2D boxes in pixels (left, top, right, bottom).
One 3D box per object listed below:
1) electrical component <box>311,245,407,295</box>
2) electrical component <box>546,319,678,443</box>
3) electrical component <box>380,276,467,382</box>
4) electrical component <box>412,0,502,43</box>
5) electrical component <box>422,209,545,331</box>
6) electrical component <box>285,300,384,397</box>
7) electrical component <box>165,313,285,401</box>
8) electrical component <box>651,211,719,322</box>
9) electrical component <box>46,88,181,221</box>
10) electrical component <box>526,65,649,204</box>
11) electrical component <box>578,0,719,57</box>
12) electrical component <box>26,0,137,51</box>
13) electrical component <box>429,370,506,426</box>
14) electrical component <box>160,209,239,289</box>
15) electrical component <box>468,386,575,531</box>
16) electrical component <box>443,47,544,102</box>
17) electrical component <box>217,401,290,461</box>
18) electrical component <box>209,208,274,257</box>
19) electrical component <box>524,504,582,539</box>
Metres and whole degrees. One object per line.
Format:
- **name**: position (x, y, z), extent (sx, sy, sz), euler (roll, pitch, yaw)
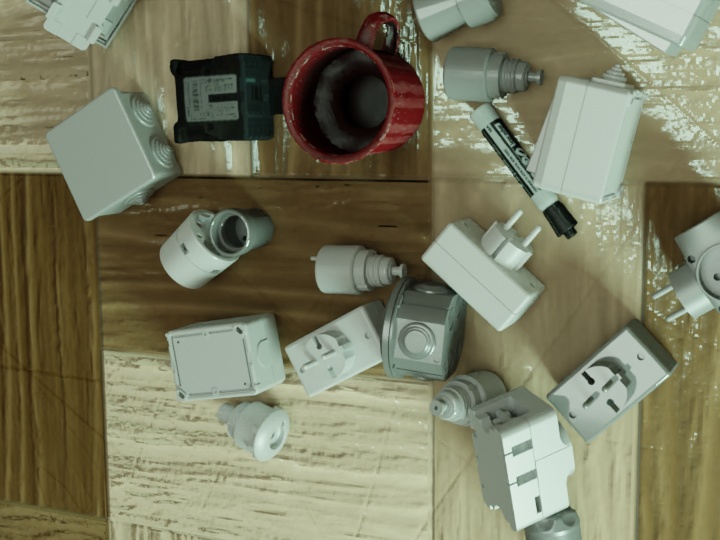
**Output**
- **electrical component**: position (0.000, 0.000, 0.872), extent (0.078, 0.040, 0.040), euler (2, 98, 25)
- **electrical component**: position (0.179, 0.084, 0.781), extent (0.047, 0.076, 0.083), euler (49, 114, 11)
- **electrical component**: position (0.049, 0.047, 0.835), extent (0.051, 0.080, 0.080), euler (8, 101, 18)
- **electrical component**: position (0.073, -0.201, 0.807), extent (0.055, 0.045, 0.045), euler (-15, 91, 25)
- **electrical component**: position (0.106, -0.011, 0.817), extent (0.083, 0.047, 0.075), euler (44, 112, 13)
- **electrical component**: position (-0.021, 0.067, 0.871), extent (0.083, 0.076, 0.047), euler (-29, 85, 25)
- **electrical component**: position (-0.119, 0.075, 0.925), extent (0.096, 0.061, 0.061), euler (-8, 94, 25)
- **electrical component**: position (0.245, 0.008, 0.757), extent (0.079, 0.044, 0.077), euler (-33, 83, 24)
- **electrical component**: position (-0.216, -0.102, 0.952), extent (0.100, 0.048, 0.099), euler (-27, 85, 26)
- **electrical component**: position (0.163, -0.101, 0.770), extent (0.061, 0.062, 0.096), euler (17, 104, 22)
- **electrical component**: position (0.195, -0.192, 0.742), extent (0.096, 0.062, 0.061), euler (30, 109, 18)
- **electrical component**: position (-0.222, -0.253, 0.919), extent (0.079, 0.063, 0.121), euler (29, 114, -25)
- **electrical component**: position (0.081, 0.101, 0.831), extent (0.040, 0.078, 0.040), euler (3, 94, 38)
- **electrical component**: position (-0.139, -0.017, 0.927), extent (0.047, 0.055, 0.055), euler (-39, 80, 28)
- **electrical component**: position (0.123, 0.140, 0.810), extent (0.050, 0.056, 0.089), euler (35, 141, 60)
- **electrical component**: position (0.098, -0.146, 0.805), extent (0.078, 0.040, 0.040), euler (7, 100, 23)
- **electrical component**: position (-0.096, 0.134, 0.934), extent (0.062, 0.048, 0.048), euler (21, 105, 29)
- **electrical component**: position (-0.099, -0.033, 0.909), extent (0.040, 0.046, 0.040), euler (4, 99, 24)
- **electrical component**: position (0.151, 0.214, 0.831), extent (0.043, 0.043, 0.062), euler (-6, 97, 25)
